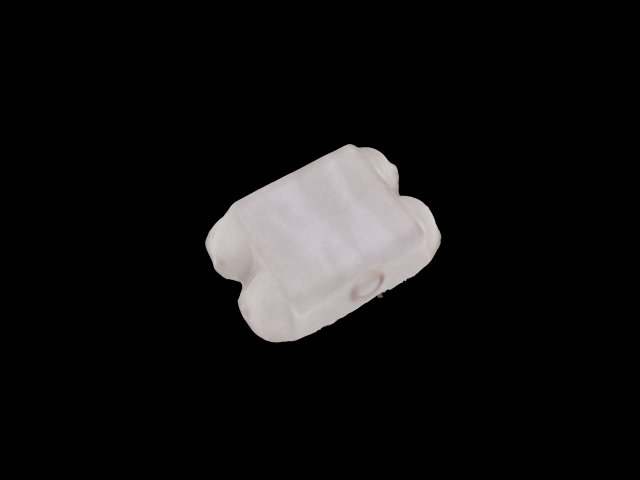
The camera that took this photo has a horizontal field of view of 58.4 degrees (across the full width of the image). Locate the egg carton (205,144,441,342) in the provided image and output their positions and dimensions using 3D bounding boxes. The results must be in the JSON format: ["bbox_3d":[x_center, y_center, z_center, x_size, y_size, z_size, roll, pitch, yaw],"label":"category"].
[{"bbox_3d":[0.004,0.001,0.400,0.150,0.069,0.107,-30,67,-14],"label":"egg carton"}]
